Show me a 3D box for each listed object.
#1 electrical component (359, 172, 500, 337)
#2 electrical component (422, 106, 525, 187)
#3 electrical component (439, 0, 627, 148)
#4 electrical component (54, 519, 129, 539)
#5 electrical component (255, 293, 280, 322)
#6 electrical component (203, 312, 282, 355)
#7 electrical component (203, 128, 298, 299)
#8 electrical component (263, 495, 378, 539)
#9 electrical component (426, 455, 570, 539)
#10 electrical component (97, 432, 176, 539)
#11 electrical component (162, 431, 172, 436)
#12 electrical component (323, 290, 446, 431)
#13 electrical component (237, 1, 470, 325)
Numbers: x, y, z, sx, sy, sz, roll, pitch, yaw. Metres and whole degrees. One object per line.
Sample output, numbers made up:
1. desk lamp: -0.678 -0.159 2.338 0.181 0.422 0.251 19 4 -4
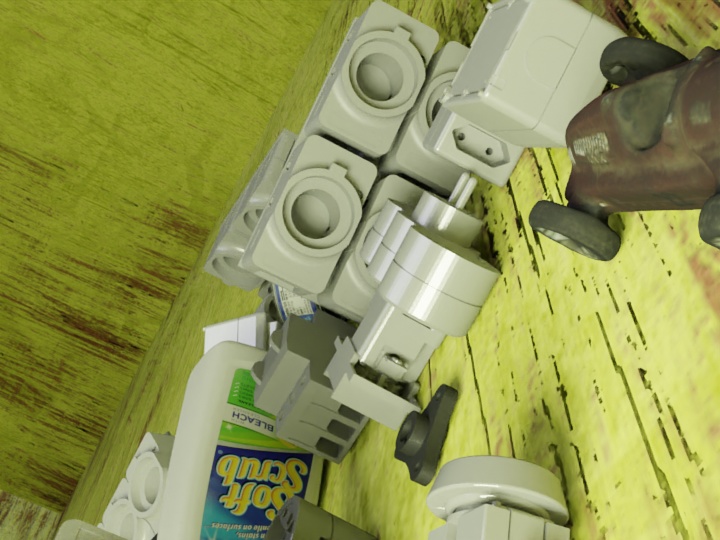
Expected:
1. electrical component: 0.043 -0.019 0.588 0.073 0.052 0.138 -62 12 9
2. electrical component: 0.071 -0.092 0.635 0.065 0.047 0.076 -62 12 7
3. electrical component: 0.087 -0.098 0.545 0.061 0.061 0.096 -63 12 1
4. electrical component: -0.060 0.165 0.396 0.061 0.150 0.089 -56 14 39
5. electrical component: -0.084 0.089 0.912 0.073 0.052 0.138 -54 15 40
6. electrical component: -0.078 0.077 0.806 0.061 0.061 0.096 -15 55 19
7. electrical component: -0.057 -0.030 0.920 0.186 0.105 0.060 -45 22 58
8. electrical component: -0.022 0.146 0.529 0.055 0.047 0.055 -59 12 22
9. electrical component: 0.044 0.095 0.356 0.066 0.048 0.055 133 152 -55
10. electrical component: -0.179 0.226 0.925 0.089 0.062 0.150 46 112 46
11. electrical component: -0.166 0.192 1.005 0.042 0.081 0.064 -36 -7 21
12. electrical component: 0.015 0.047 0.598 0.063 0.042 0.081 -61 12 6
13. electrical component: 0.012 -0.065 0.694 0.186 0.105 0.060 -66 12 -9
